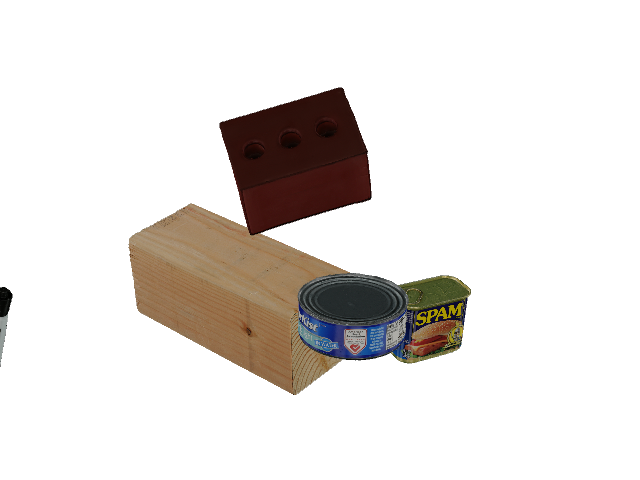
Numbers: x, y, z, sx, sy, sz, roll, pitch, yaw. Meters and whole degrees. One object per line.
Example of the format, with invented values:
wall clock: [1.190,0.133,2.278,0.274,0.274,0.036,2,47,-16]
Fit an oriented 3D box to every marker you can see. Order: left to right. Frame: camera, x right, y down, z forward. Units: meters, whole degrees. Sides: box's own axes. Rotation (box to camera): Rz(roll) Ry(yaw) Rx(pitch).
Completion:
marker: [-0.317,0.095,1.042,0.020,0.121,0.020,14,32,-9]

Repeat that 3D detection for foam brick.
foam brick: [-0.015,-0.047,0.631,0.078,0.053,0.051,-18,-29,-3]

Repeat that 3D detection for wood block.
wood block: [-0.076,0.051,1.007,0.206,0.091,0.090,23,40,33]

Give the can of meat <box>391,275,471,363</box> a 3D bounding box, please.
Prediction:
can of meat: [0.133,0.099,1.336,0.101,0.084,0.057,-11,30,-26]

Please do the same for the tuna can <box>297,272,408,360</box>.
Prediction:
tuna can: [0.025,0.058,0.828,0.086,0.034,0.086,1,24,-1]
